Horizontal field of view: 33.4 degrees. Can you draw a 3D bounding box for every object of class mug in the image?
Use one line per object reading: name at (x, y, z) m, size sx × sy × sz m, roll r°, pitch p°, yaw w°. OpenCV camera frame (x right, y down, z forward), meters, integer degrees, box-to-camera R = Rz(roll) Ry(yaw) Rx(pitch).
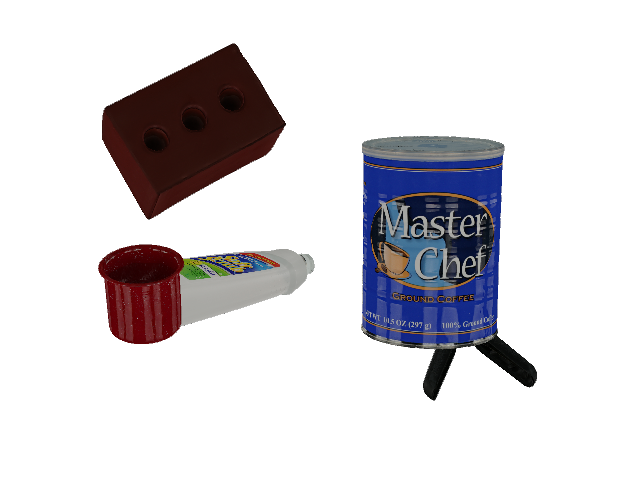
mug at (-0.205, 0.057, 1.190) m, size 0.117 × 0.081 × 0.093 m, roll 25°, pitch 36°, yaw 38°

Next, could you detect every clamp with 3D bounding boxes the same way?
clamp at (0.166, 0.102, 1.161) m, size 0.120 × 0.171 × 0.039 m, roll 3°, pitch -44°, yaw -5°

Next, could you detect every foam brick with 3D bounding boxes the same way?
foam brick at (-0.067, -0.056, 0.552) m, size 0.078 × 0.053 × 0.051 m, roll -31°, pitch -3°, yaw -16°

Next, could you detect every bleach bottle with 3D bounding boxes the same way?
bleach bottle at (-0.114, 0.049, 1.397) m, size 0.250 × 0.068 × 0.103 m, roll -13°, pitch 28°, yaw -42°

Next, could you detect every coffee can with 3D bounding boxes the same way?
coffee can at (0.081, -0.002, 0.784) m, size 0.103 × 0.140 × 0.103 m, roll 0°, pitch 11°, yaw 0°
